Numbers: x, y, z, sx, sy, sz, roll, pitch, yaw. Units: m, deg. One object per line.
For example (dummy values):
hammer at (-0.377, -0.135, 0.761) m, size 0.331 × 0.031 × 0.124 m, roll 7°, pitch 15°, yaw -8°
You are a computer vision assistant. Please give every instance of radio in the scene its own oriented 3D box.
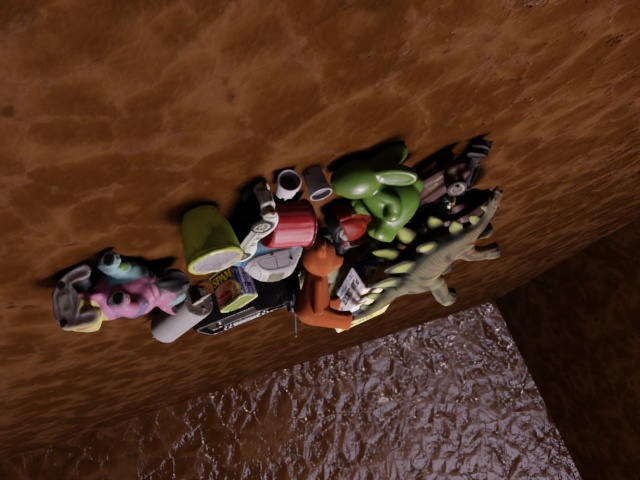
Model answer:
radio at (-0.209, 0.170, 1.375) m, size 0.230 × 0.073 × 0.131 m, roll -20°, pitch 161°, yaw -1°

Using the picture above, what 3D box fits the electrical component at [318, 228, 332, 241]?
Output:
electrical component at (-0.002, -0.004, 1.200) m, size 0.094 × 0.021 × 0.063 m, roll -9°, pitch 158°, yaw -32°

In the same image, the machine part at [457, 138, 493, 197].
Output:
machine part at (0.304, -0.146, 1.078) m, size 0.084 × 0.039 × 0.138 m, roll -53°, pitch 165°, yaw -24°

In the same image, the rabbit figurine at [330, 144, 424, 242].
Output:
rabbit figurine at (0.101, -0.089, 0.945) m, size 0.159 × 0.121 × 0.170 m, roll -37°, pitch 141°, yaw 29°

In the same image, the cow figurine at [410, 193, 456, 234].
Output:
cow figurine at (0.233, -0.072, 1.151) m, size 0.167 × 0.098 × 0.068 m, roll -24°, pitch 156°, yaw 4°

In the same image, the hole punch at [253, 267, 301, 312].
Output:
hole punch at (-0.090, 0.101, 1.238) m, size 0.116 × 0.142 × 0.092 m, roll -17°, pitch 165°, yaw 33°

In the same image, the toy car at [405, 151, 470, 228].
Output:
toy car at (0.201, -0.097, 1.054) m, size 0.053 × 0.089 × 0.202 m, roll 22°, pitch 136°, yaw -37°

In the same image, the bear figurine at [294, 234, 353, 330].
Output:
bear figurine at (0.011, 0.080, 1.141) m, size 0.132 × 0.195 × 0.120 m, roll 8°, pitch -166°, yaw -22°

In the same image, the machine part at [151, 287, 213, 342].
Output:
machine part at (-0.327, 0.177, 1.266) m, size 0.079 × 0.079 × 0.243 m, roll 0°, pitch 151°, yaw -47°

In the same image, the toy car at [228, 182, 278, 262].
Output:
toy car at (-0.122, -0.026, 0.929) m, size 0.056 × 0.073 × 0.201 m, roll -5°, pitch 156°, yaw -32°

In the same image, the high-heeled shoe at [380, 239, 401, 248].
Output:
high-heeled shoe at (0.165, 0.042, 1.432) m, size 0.145 × 0.086 × 0.249 m, roll -11°, pitch 161°, yaw -48°

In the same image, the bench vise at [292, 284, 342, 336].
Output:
bench vise at (0.034, 0.192, 1.631) m, size 0.224 × 0.129 × 0.240 m, roll -34°, pitch 150°, yaw 30°

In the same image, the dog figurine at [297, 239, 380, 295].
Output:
dog figurine at (0.037, 0.047, 1.298) m, size 0.190 × 0.121 × 0.172 m, roll -48°, pitch 154°, yaw 26°

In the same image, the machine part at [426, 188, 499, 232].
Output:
machine part at (0.313, -0.055, 1.214) m, size 0.179 × 0.056 × 0.179 m, roll -27°, pitch -165°, yaw 8°

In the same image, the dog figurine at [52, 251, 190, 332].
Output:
dog figurine at (-0.351, 0.103, 0.995) m, size 0.192 × 0.108 × 0.219 m, roll -25°, pitch 163°, yaw 10°

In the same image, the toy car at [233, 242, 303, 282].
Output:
toy car at (-0.098, 0.030, 1.069) m, size 0.162 × 0.103 × 0.109 m, roll -14°, pitch 159°, yaw -26°

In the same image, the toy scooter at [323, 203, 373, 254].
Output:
toy scooter at (0.083, -0.035, 1.125) m, size 0.135 × 0.075 × 0.183 m, roll -27°, pitch 160°, yaw 1°

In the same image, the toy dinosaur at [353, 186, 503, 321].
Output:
toy dinosaur at (0.206, 0.057, 1.121) m, size 0.198 × 0.105 × 0.471 m, roll 17°, pitch 128°, yaw -25°
